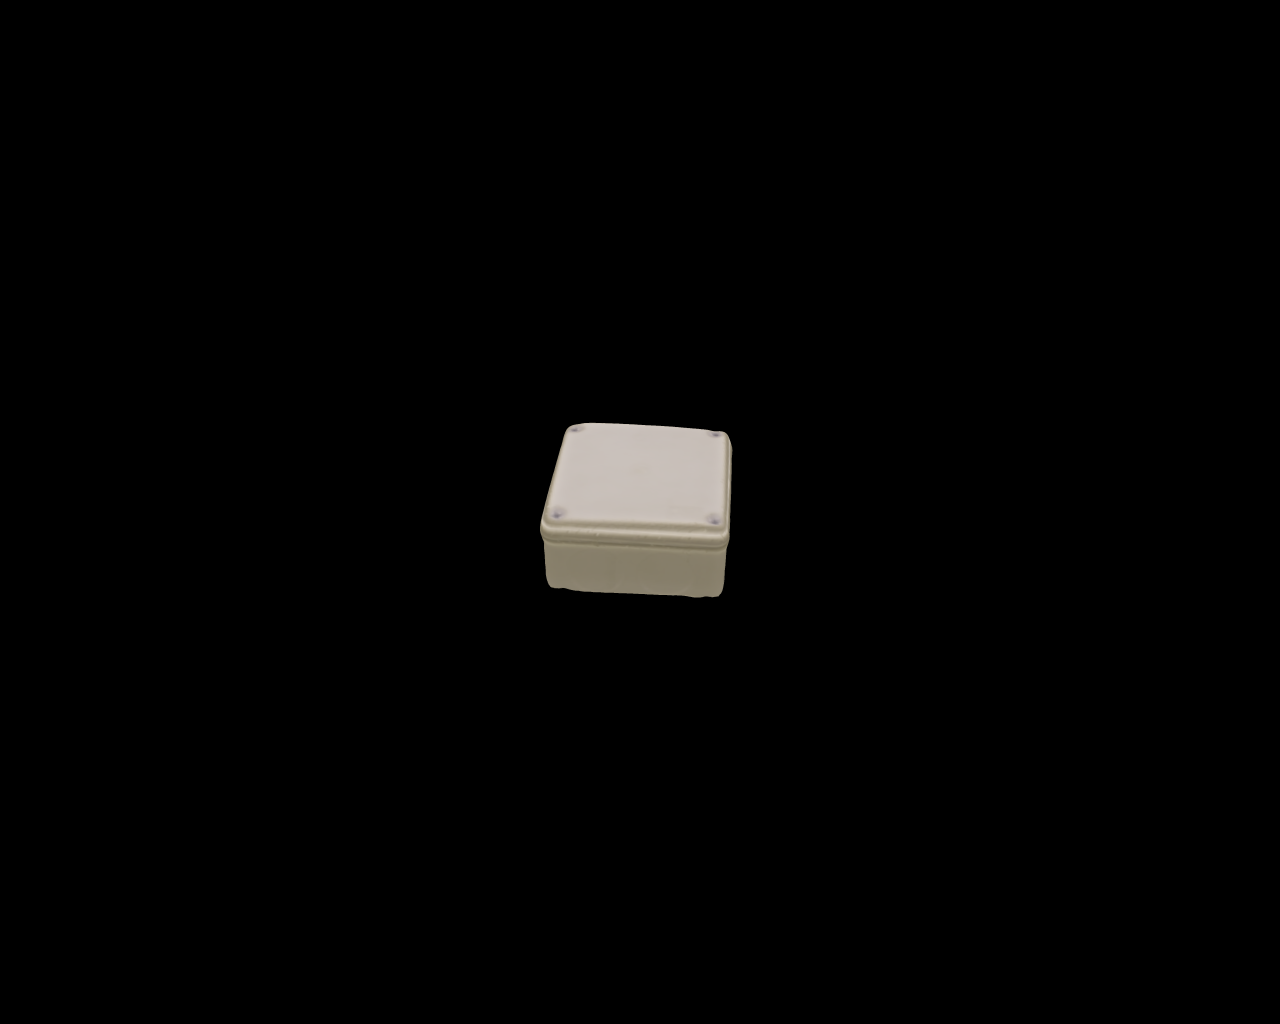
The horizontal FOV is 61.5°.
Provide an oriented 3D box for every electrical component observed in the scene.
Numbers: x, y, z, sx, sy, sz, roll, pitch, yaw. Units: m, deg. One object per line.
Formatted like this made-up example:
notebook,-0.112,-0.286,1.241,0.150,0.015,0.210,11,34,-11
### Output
electrical component,0.001,-0.003,0.650,0.109,0.056,0.109,3,37,4
